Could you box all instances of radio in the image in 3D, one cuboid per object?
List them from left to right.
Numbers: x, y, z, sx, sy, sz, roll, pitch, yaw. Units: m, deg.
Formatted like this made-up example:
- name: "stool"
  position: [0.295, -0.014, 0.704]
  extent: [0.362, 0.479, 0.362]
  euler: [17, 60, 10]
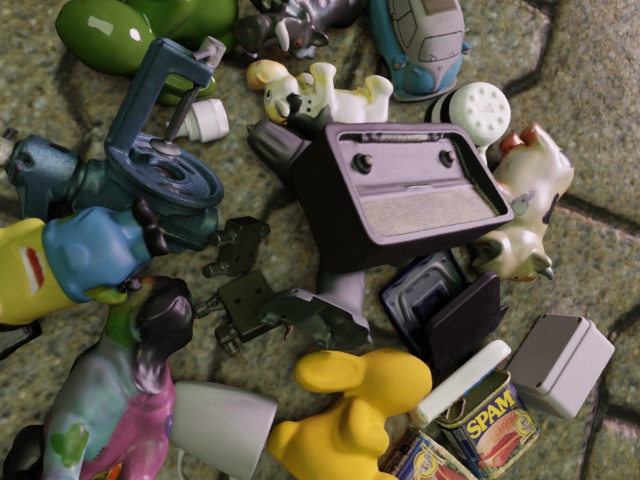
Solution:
- name: "radio"
  position: [0.088, -0.051, 0.552]
  extent: [0.229, 0.073, 0.131]
  euler: [-9, 70, -41]

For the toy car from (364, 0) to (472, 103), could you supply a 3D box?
- name: "toy car"
  position: [0.121, -0.253, 0.633]
  extent: [0.109, 0.103, 0.161]
  euler: [-16, 91, -18]

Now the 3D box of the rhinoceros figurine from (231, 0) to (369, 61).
- name: "rhinoceros figurine"
  position: [-0.022, -0.255, 0.587]
  extent: [0.190, 0.073, 0.112]
  euler: [-37, 123, -41]

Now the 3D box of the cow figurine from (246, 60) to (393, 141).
- name: "cow figurine"
  position: [-0.004, -0.144, 0.605]
  extent: [0.167, 0.068, 0.098]
  euler: [7, 88, -16]

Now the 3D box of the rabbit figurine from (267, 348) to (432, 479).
- name: "rabbit figurine"
  position: [0.037, 0.180, 0.563]
  extent: [0.162, 0.122, 0.173]
  euler: [41, 81, 9]

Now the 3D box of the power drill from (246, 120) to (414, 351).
- name: "power drill"
  position: [-0.001, -0.002, 0.561]
  extent: [0.232, 0.086, 0.207]
  euler: [29, 45, -18]

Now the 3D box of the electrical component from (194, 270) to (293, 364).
- name: "electrical component"
  position: [-0.073, 0.081, 0.574]
  extent: [0.102, 0.045, 0.078]
  euler: [-31, 65, -19]

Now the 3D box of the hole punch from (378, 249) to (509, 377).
- name: "hole punch"
  position: [0.140, 0.079, 0.620]
  extent: [0.142, 0.092, 0.115]
  euler: [-38, 136, -17]

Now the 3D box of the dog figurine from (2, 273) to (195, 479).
- name: "dog figurine"
  position: [-0.191, 0.128, 0.496]
  extent: [0.108, 0.192, 0.219]
  euler: [29, 52, -35]

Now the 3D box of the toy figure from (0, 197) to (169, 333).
- name: "toy figure"
  position: [-0.216, 0.025, 0.444]
  extent: [0.180, 0.089, 0.082]
  euler: [-21, 60, -12]

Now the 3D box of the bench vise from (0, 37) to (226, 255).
- name: "bench vise"
  position: [-0.173, -0.089, 0.498]
  extent: [0.223, 0.129, 0.240]
  euler: [27, 112, -20]

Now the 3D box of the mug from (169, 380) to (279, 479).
- name: "mug"
  position: [-0.109, 0.192, 0.537]
  extent: [0.107, 0.081, 0.109]
  euler: [23, 86, 1]

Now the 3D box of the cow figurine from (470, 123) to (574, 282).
- name: "cow figurine"
  position: [0.246, -0.032, 0.660]
  extent: [0.127, 0.085, 0.195]
  euler: [36, 75, -5]

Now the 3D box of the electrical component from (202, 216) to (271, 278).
- name: "electrical component"
  position: [-0.086, 0.008, 0.567]
  extent: [0.021, 0.094, 0.063]
  euler: [24, 109, 23]

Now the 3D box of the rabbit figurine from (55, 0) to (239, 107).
- name: "rabbit figurine"
  position: [-0.172, -0.211, 0.538]
  extent: [0.170, 0.121, 0.159]
  euler: [-42, 119, -30]

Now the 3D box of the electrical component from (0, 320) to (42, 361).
- name: "electrical component"
  position: [-0.326, 0.064, 0.492]
  extent: [0.134, 0.058, 0.115]
  euler: [-31, 95, -17]
